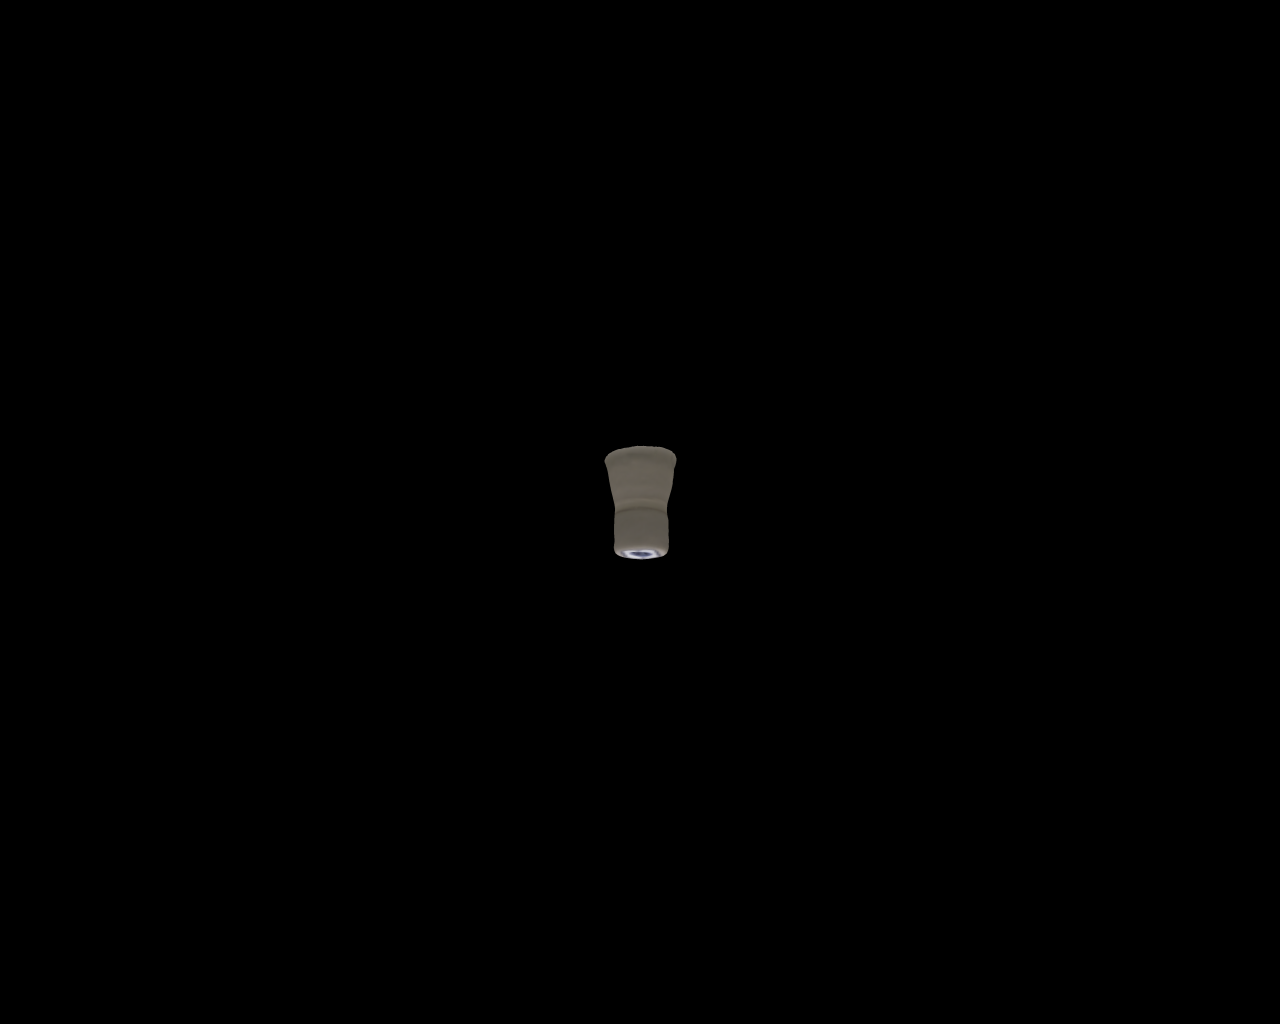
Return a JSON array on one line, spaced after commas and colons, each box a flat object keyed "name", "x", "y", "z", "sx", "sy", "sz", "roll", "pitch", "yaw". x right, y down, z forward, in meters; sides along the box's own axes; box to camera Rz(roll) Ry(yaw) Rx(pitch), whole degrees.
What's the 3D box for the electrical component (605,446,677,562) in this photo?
[{"name": "electrical component", "x": 0.001, "y": -0.003, "z": 0.650, "sx": 0.044, "sy": 0.065, "sz": 0.044, "roll": 0, "pitch": -16, "yaw": 0}]
